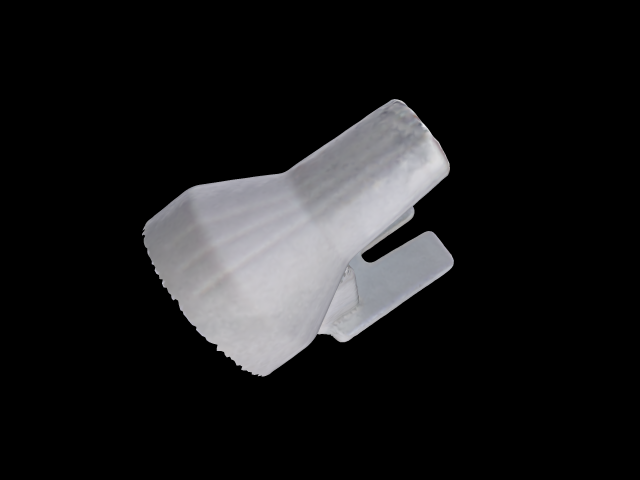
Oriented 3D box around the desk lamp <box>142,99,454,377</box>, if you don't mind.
[{"bbox_3d":[0.004,0.001,0.400,0.203,0.213,0.118,-33,73,-11],"label":"desk lamp"}]
